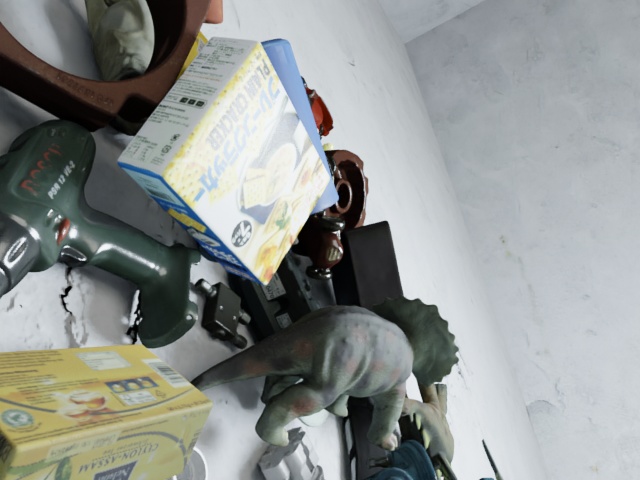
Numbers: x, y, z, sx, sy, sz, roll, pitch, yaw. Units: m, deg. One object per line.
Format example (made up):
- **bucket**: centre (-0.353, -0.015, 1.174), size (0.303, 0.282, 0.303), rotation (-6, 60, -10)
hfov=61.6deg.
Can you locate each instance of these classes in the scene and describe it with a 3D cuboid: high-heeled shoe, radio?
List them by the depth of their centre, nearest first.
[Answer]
- **high-heeled shoe**: centre (0.078, 0.330, 0.825), size (0.145, 0.086, 0.248), rotation (-172, -103, -81)
- **radio**: centre (0.066, 0.051, 0.870), size (0.229, 0.073, 0.131), rotation (135, -57, -82)

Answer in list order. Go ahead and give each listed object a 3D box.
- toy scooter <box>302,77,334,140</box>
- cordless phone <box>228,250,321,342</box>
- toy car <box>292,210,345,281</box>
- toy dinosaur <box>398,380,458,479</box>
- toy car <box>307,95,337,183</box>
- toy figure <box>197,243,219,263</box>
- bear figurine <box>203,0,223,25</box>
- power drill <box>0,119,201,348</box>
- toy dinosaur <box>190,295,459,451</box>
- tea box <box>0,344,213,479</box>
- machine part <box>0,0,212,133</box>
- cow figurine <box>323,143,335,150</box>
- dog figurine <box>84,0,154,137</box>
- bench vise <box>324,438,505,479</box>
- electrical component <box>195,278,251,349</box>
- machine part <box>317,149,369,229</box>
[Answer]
- **toy scooter**: centre (-0.020, -0.252, 1.107), size (0.135, 0.075, 0.184), rotation (55, 21, -28)
- **cordless phone**: centre (-0.046, 0.073, 0.764), size (0.146, 0.089, 0.184), rotation (65, 11, -2)
- **toy car**: centre (-0.002, -0.002, 0.818), size (0.202, 0.053, 0.089), rotation (-132, -128, -75)
- **toy dinosaur**: centre (0.187, 0.351, 0.939), size (0.470, 0.105, 0.198), rotation (52, 27, -55)
- **toy car**: centre (-0.027, -0.172, 0.882), size (0.073, 0.056, 0.201), rotation (-28, 97, -75)
- **toy figure**: centre (-0.123, -0.037, 0.693), size (0.058, 0.064, 0.154), rotation (17, 36, -13)
- **bear figurine**: centre (-0.231, -0.372, 0.724), size (0.196, 0.120, 0.131), rotation (-17, 129, -43)
- **power drill**: centre (-0.201, 0.020, 0.456), size (0.207, 0.086, 0.232), rotation (37, 34, -39)
- **toy dinosaur**: centre (0.030, 0.138, 0.638), size (0.404, 0.131, 0.192), rotation (20, 95, -47)
- **tea box**: centre (-0.169, 0.127, 0.372), size (0.098, 0.068, 0.169), rotation (28, 7, 29)
- **machine part**: centre (-0.218, -0.217, 0.488), size (0.201, 0.087, 0.201), rotation (30, 70, -33)
- **cow figurine**: centre (-0.029, -0.161, 1.013), size (0.167, 0.068, 0.098), rotation (32, 47, -53)
- **dog figurine**: centre (-0.205, -0.215, 0.649), size (0.172, 0.121, 0.190), rotation (-22, 102, -60)
- **bench vise**: centre (0.110, 0.314, 0.643), size (0.223, 0.241, 0.129), rotation (104, -19, -46)
- **electrical component**: centre (-0.117, 0.087, 0.638), size (0.094, 0.021, 0.063), rotation (49, 29, -38)
- **machine part**: centre (0.030, -0.083, 1.000), size (0.179, 0.056, 0.179), rotation (-14, 107, -57)
